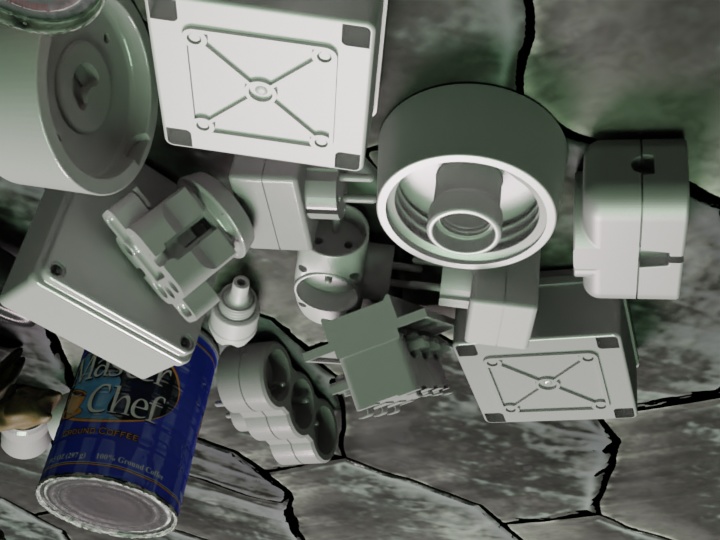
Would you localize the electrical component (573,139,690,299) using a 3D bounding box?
[{"bbox_3d":[0.151,-0.027,0.605,0.059,0.053,0.095,1,143,12],"label":"electrical component"}]

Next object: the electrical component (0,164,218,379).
[{"bbox_3d":[-0.146,-0.006,0.657,0.109,0.108,0.056,34,141,-30],"label":"electrical component"}]

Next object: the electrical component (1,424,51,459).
[{"bbox_3d":[-0.292,0.134,0.938,0.045,0.045,0.055,14,144,-6],"label":"electrical component"}]

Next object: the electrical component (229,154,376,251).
[{"bbox_3d":[-0.029,-0.048,0.623,0.077,0.047,0.065,3,144,9],"label":"electrical component"}]

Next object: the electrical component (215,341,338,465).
[{"bbox_3d":[-0.078,0.108,0.846,0.074,0.052,0.138,-7,141,23],"label":"electrical component"}]

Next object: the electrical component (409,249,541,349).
[{"bbox_3d":[0.069,0.005,0.659,0.077,0.065,0.047,7,145,4],"label":"electrical component"}]

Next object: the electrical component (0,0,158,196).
[{"bbox_3d":[-0.156,-0.092,0.546,0.060,0.108,0.108,3,144,20],"label":"electrical component"}]

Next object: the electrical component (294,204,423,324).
[{"bbox_3d":[0.000,0.000,0.686,0.079,0.044,0.077,8,144,2],"label":"electrical component"}]

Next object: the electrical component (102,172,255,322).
[{"bbox_3d":[-0.098,-0.019,0.611,0.078,0.057,0.058,52,158,-8],"label":"electrical component"}]

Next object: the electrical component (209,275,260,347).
[{"bbox_3d":[-0.086,0.026,0.751,0.035,0.035,0.061,13,142,-5],"label":"electrical component"}]

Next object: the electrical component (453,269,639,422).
[{"bbox_3d":[0.126,0.053,0.719,0.109,0.056,0.108,-5,142,18],"label":"electrical component"}]

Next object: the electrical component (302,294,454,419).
[{"bbox_3d":[0.021,0.057,0.689,0.079,0.063,0.121,-21,170,11],"label":"electrical component"}]

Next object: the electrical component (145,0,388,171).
[{"bbox_3d":[-0.044,-0.108,0.534,0.109,0.056,0.108,8,146,2],"label":"electrical component"}]

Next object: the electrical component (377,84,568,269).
[{"bbox_3d":[0.060,-0.043,0.598,0.108,0.060,0.108,6,144,5],"label":"electrical component"}]

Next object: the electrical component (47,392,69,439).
[{"bbox_3d":[-0.229,0.125,0.904,0.047,0.055,0.055,-16,137,36],"label":"electrical component"}]
